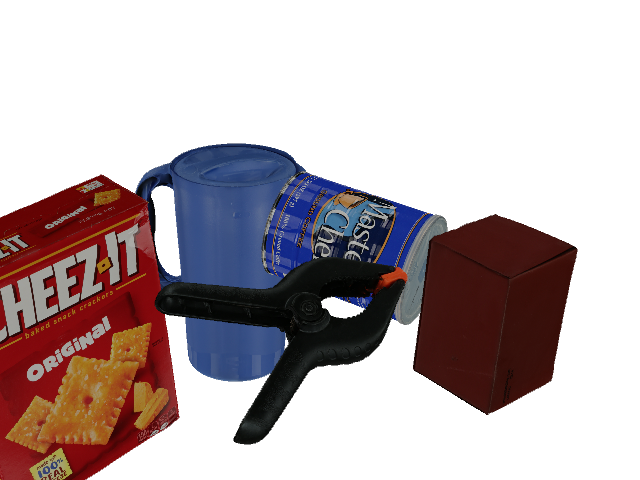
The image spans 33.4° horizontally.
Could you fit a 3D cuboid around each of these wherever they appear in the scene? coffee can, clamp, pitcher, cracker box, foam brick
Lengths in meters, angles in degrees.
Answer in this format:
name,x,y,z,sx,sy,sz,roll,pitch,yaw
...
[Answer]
name,x,y,z,sx,sy,sz,roll,pitch,yaw
coffee can,0.032,0.006,0.973,0.140,0.103,0.102,20,7,20
clamp,-0.022,0.049,0.710,0.171,0.120,0.039,-29,-18,-34
pitcher,-0.102,0.025,1.150,0.149,0.243,0.144,23,31,39
cracker box,-0.197,0.082,0.805,0.072,0.214,0.163,26,41,38
foam brick,0.084,0.035,0.522,0.052,0.078,0.051,-18,35,-38
